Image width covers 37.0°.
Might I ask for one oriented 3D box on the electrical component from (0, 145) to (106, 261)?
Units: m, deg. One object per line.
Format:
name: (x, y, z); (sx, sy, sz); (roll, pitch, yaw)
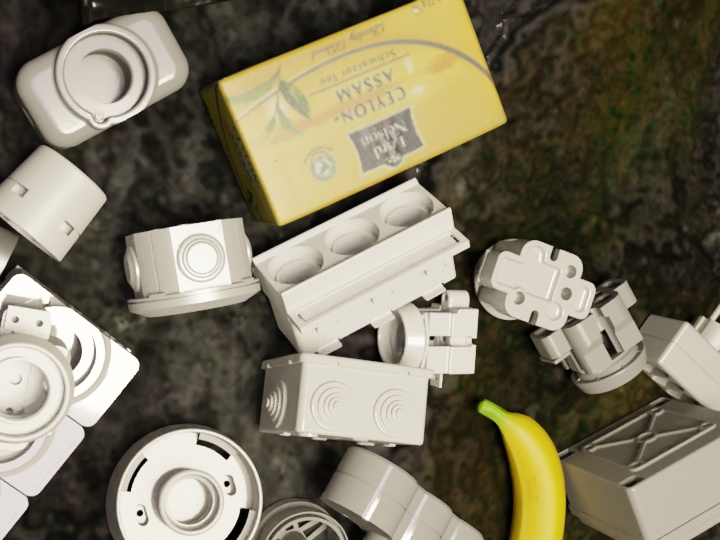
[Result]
electrical component: (-0.184, -0.040, 0.636); (0.055, 0.055, 0.047); (42, 77, -18)

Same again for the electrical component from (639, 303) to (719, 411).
electrical component: (0.257, 0.060, 0.805); (0.083, 0.047, 0.075); (40, 81, -18)

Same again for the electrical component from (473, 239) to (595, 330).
electrical component: (0.113, 0.008, 0.744); (0.078, 0.057, 0.058); (19, 88, -20)

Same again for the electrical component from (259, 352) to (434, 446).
electrical component: (-0.012, 0.084, 0.685); (0.100, 0.100, 0.048); (9, 79, -20)

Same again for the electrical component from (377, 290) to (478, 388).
electrical component: (0.046, 0.046, 0.730); (0.055, 0.048, 0.066); (2, 94, -27)

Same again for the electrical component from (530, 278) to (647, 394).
electrical component: (0.168, 0.051, 0.767); (0.078, 0.058, 0.057); (-33, 102, -14)

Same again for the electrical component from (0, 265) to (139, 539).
electrical component: (-0.213, 0.084, 0.631); (0.089, 0.062, 0.150); (41, 81, -18)

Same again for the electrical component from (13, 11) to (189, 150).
electrical component: (-0.153, -0.113, 0.637); (0.095, 0.059, 0.053); (-32, 104, -14)

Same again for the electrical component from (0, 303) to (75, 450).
electrical component: (-0.184, 0.060, 0.575); (0.058, 0.057, 0.078); (11, 91, -20)

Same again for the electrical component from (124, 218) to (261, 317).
electrical component: (-0.104, -0.002, 0.654); (0.080, 0.080, 0.051); (-10, 92, -19)

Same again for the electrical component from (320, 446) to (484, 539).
electrical component: (0.022, 0.179, 0.706); (0.138, 0.052, 0.073); (45, 68, -39)

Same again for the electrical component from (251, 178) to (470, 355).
electrical component: (0.000, 0.000, 0.695); (0.121, 0.078, 0.063); (-27, 132, -16)

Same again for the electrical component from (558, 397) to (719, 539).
electrical component: (0.212, 0.143, 0.764); (0.109, 0.109, 0.056); (-25, 100, -16)

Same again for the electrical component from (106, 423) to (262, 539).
electrical component: (-0.111, 0.148, 0.685); (0.099, 0.064, 0.099); (3, 81, -16)
